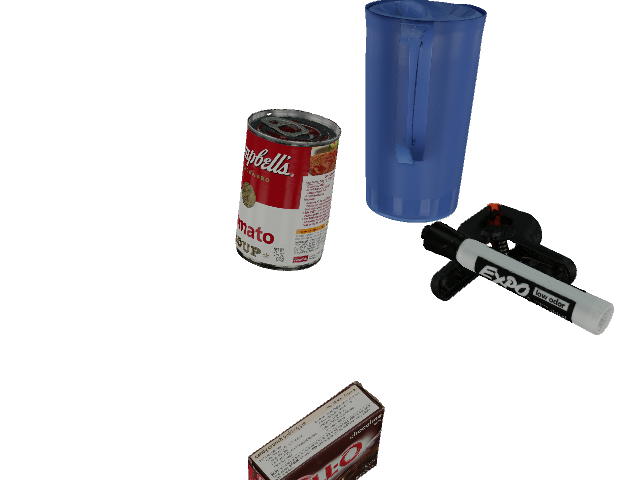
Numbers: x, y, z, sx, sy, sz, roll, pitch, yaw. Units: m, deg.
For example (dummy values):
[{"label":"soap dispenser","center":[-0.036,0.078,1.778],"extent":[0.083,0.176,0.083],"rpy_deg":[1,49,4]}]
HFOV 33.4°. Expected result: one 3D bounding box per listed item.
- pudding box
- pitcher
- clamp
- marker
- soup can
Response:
[{"label":"pudding box","center":[-0.004,0.173,0.837],"extent":[0.113,0.090,0.039],"rpy_deg":[-33,59,-27]},{"label":"pitcher","center":[0.108,-0.145,1.203],"extent":[0.149,0.243,0.145],"rpy_deg":[-12,26,-30]},{"label":"clamp","center":[0.170,0.007,0.953],"extent":[0.120,0.039,0.171],"rpy_deg":[2,26,16]},{"label":"marker","center":[0.107,0.018,0.600],"extent":[0.121,0.020,0.020],"rpy_deg":[28,16,33]},{"label":"soup can","center":[-0.025,-0.037,0.783],"extent":[0.068,0.102,0.068],"rpy_deg":[7,25,-3]}]
